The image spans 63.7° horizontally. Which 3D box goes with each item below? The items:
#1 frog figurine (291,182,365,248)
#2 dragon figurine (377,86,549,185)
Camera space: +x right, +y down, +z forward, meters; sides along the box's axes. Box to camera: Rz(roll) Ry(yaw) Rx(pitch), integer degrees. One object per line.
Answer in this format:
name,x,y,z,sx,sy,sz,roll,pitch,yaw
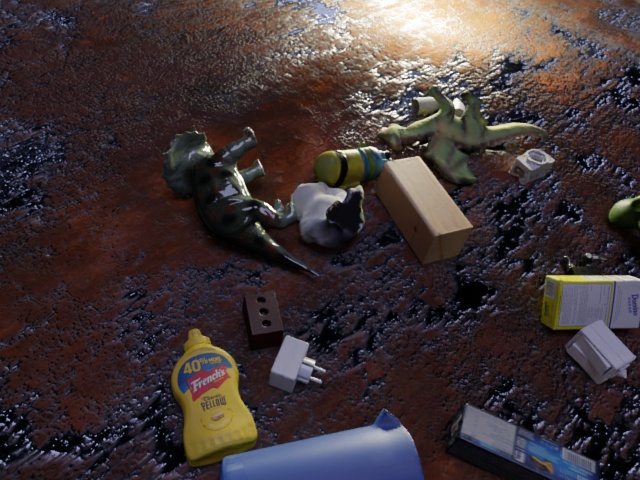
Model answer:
frog figurine,0.003,-0.050,1.001,0.159,0.120,0.140,4,51,45
dragon figurine,0.343,-0.228,1.234,0.411,0.120,0.247,16,64,5
